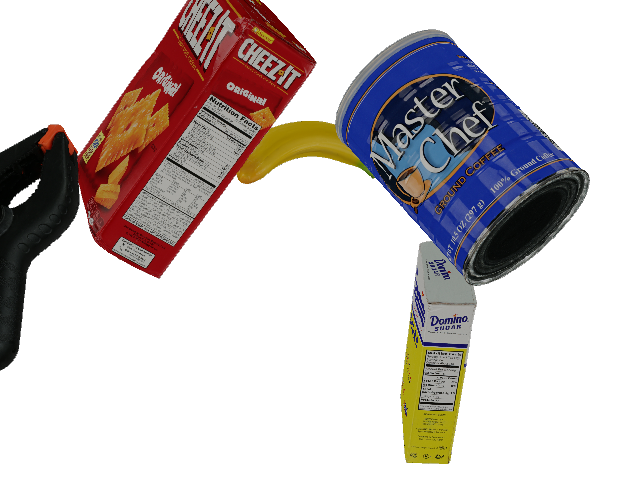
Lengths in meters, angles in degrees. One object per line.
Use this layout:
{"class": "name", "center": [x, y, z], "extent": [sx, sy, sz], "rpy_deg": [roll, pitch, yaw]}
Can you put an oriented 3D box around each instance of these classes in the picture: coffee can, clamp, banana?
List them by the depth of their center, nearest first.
{"class": "clamp", "center": [-0.215, -0.003, 0.674], "extent": [0.120, 0.171, 0.039], "rpy_deg": [12, -33, 12]}
{"class": "coffee can", "center": [0.091, -0.055, 0.704], "extent": [0.102, 0.140, 0.103], "rpy_deg": [-31, -26, -17]}
{"class": "banana", "center": [-0.019, -0.093, 1.097], "extent": [0.197, 0.037, 0.070], "rpy_deg": [-7, 49, -43]}

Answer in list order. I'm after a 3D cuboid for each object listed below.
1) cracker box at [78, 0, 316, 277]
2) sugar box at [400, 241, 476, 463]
{"class": "cracker box", "center": [-0.112, -0.101, 0.868], "extent": [0.072, 0.214, 0.164], "rpy_deg": [30, 15, -29]}
{"class": "sugar box", "center": [0.098, 0.097, 0.916], "extent": [0.048, 0.176, 0.093], "rpy_deg": [0, 32, 0]}
